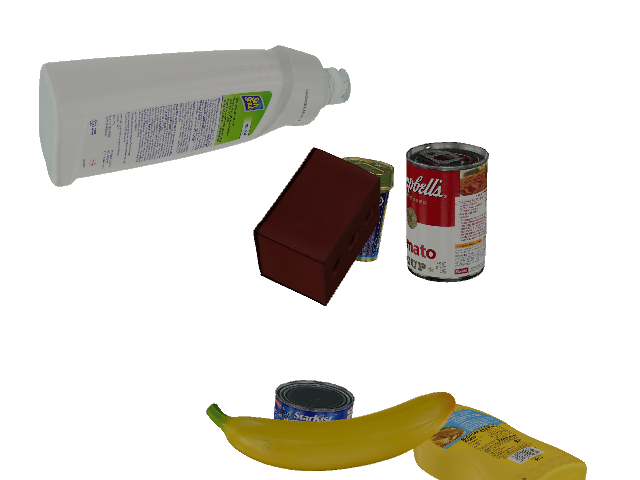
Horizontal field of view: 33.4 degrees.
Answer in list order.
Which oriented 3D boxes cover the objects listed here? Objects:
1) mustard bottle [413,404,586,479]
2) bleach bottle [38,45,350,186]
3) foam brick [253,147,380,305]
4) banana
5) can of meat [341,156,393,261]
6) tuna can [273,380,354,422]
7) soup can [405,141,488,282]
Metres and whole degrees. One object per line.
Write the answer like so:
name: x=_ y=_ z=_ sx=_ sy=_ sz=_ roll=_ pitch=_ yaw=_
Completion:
mustard bottle: x=0.144 y=0.197 z=0.991 sx=0.096 sy=0.058 sz=0.192 roll=-16 pitch=25 yaw=-35
bleach bottle: x=-0.097 y=-0.108 z=0.868 sx=0.250 sy=0.068 sz=0.103 roll=-9 pitch=-32 yaw=-21
foam brick: x=-0.001 y=-0.009 z=0.686 sx=0.051 sy=0.078 sz=0.053 roll=23 pitch=-30 yaw=18
banana: x=0.015 y=0.144 z=0.811 sx=0.197 sy=0.037 sz=0.069 roll=0 pitch=44 yaw=-11
can of meat: x=0.042 y=-0.034 z=1.127 sx=0.057 sy=0.084 sz=0.102 roll=9 pitch=19 yaw=1
tuna can: x=-0.008 y=0.182 z=1.153 sx=0.086 sy=0.034 sz=0.086 roll=5 pitch=12 yaw=-1
soup can: x=0.105 y=-0.024 z=0.893 sx=0.068 sy=0.102 sz=0.068 roll=-2 pitch=22 yaw=1
